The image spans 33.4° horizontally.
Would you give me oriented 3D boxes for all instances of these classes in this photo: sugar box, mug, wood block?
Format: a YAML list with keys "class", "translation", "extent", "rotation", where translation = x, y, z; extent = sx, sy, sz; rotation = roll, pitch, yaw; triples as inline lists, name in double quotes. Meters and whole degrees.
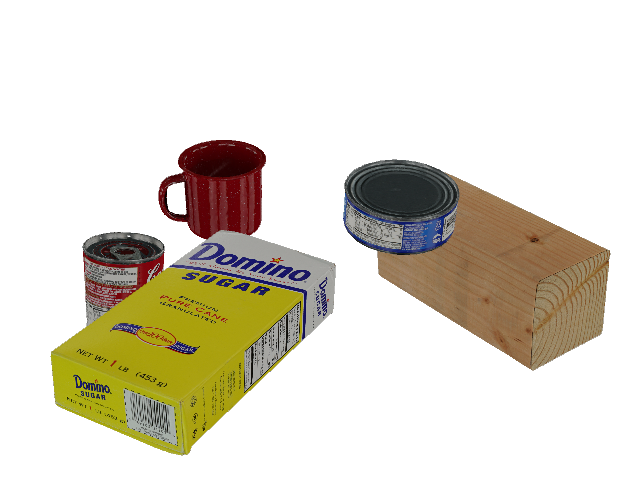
- class: "sugar box"
  translation: [-0.071, 0.054, 0.656]
  extent: [0.093, 0.048, 0.176]
  rotation: [17, 35, 23]
- class: "mug"
  translation: [-0.115, -0.050, 1.142]
  extent: [0.117, 0.081, 0.093]
  rotation: [-11, 33, -19]
- class: "wood block"
  translation: [0.150, 0.021, 0.974]
  extent: [0.090, 0.090, 0.206]
  rotation: [-21, 33, -30]

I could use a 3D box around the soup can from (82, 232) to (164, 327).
- class: "soup can"
  translation: [-0.169, 0.052, 0.911]
  extent: [0.068, 0.102, 0.068]
  rotation: [4, 19, -2]

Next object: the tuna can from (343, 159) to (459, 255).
- class: "tuna can"
  translation: [0.060, -0.025, 0.800]
  extent: [0.086, 0.034, 0.086]
  rotation: [2, 34, -1]
